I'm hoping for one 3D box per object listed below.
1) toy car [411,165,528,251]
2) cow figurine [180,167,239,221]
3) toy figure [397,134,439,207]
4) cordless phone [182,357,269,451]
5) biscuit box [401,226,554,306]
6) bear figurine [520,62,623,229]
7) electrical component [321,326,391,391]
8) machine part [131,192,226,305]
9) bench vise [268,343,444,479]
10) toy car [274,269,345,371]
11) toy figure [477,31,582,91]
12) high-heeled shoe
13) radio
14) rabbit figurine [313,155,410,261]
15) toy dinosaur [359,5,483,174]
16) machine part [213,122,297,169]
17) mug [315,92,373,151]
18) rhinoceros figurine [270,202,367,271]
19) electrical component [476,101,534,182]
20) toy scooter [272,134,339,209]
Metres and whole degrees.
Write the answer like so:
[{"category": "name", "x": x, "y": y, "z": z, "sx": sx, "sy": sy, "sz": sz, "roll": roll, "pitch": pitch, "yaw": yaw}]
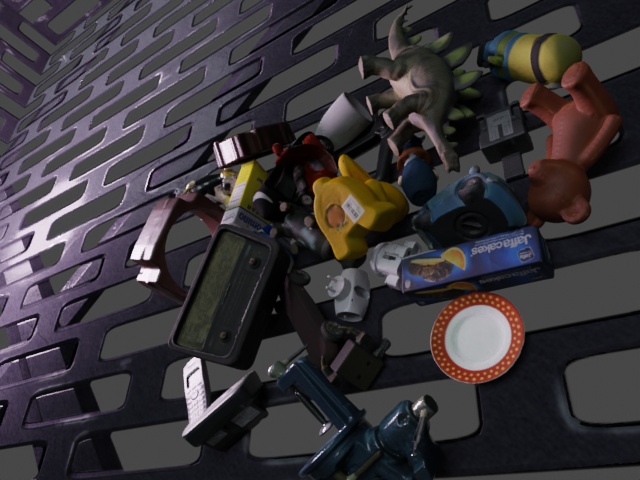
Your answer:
[{"category": "toy car", "x": 0.222, "y": -0.046, "z": 0.799, "sx": 0.162, "sy": 0.109, "sz": 0.103, "roll": -29, "pitch": 21, "yaw": 40}, {"category": "cow figurine", "x": -0.237, "y": -0.122, "z": 1.229, "sx": 0.167, "sy": 0.098, "sz": 0.068, "roll": -32, "pitch": 39, "yaw": 19}, {"category": "toy figure", "x": 0.162, "y": -0.124, "z": 0.923, "sx": 0.057, "sy": 0.064, "sz": 0.154, "roll": 115, "pitch": 160, "yaw": -44}, {"category": "cordless phone", "x": -0.175, "y": 0.251, "z": 0.930, "sx": 0.146, "sy": 0.088, "sz": 0.184, "roll": -42, "pitch": 39, "yaw": 10}, {"category": "biscuit box", "x": 0.217, "y": 0.039, "z": 0.759, "sx": 0.203, "sy": 0.062, "sz": 0.059, "roll": -18, "pitch": 53, "yaw": 31}, {"category": "bear figurine", "x": 0.326, "y": -0.119, "z": 0.738, "sx": 0.196, "sy": 0.132, "sz": 0.120, "roll": -57, "pitch": 15, "yaw": -13}, {"category": "electrical component", "x": 0.049, "y": 0.176, "z": 0.799, "sx": 0.102, "sy": 0.078, "sz": 0.045, "roll": -61, "pitch": 23, "yaw": -2}, {"category": "machine part", "x": -0.254, "y": 0.023, "z": 1.064, "sx": 0.087, "sy": 0.200, "sz": 0.201, "roll": 1, "pitch": 63, "yaw": 43}, {"category": "bench vise", "x": 0.032, "y": 0.236, "z": 0.695, "sx": 0.241, "sy": 0.129, "sz": 0.223, "roll": 45, "pitch": 124, "yaw": 14}, {"category": "toy car", "x": -0.019, "y": 0.130, "z": 0.895, "sx": 0.202, "sy": 0.053, "sz": 0.089, "roll": 55, "pitch": 130, "yaw": 48}, {"category": "toy figure", "x": 0.335, "y": -0.297, "z": 0.875, "sx": 0.082, "sy": 0.089, "sz": 0.180, "roll": -54, "pitch": 45, "yaw": 5}, {"category": "high-heeled shoe", "x": -0.056, "y": -0.127, "z": 1.048, "sx": 0.145, "sy": 0.086, "sz": 0.249, "roll": -58, "pitch": 9, "yaw": 21}, {"category": "radio", "x": -0.147, "y": 0.098, "z": 0.911, "sx": 0.131, "sy": 0.073, "sz": 0.229, "roll": 15, "pitch": 76, "yaw": 21}, {"category": "rabbit figurine", "x": 0.070, "y": -0.055, "z": 0.877, "sx": 0.162, "sy": 0.173, "sz": 0.121, "roll": 46, "pitch": 128, "yaw": 28}, {"category": "toy dinosaur", "x": 0.177, "y": -0.292, "z": 0.969, "sx": 0.199, "sy": 0.105, "sz": 0.472, "roll": -15, "pitch": 53, "yaw": 0}, {"category": "machine part", "x": -0.141, "y": -0.206, "z": 1.162, "sx": 0.179, "sy": 0.179, "sz": 0.056, "roll": -14, "pitch": 97, "yaw": 33}, {"category": "mug", "x": 0.038, "y": -0.241, "z": 1.095, "sx": 0.107, "sy": 0.080, "sz": 0.110, "roll": -43, "pitch": 42, "yaw": 21}, {"category": "rhinoceros figurine", "x": -0.002, "y": -0.003, "z": 0.941, "sx": 0.191, "sy": 0.112, "sz": 0.073, "roll": 30, "pitch": 100, "yaw": 41}, {"category": "electrical component", "x": 0.291, "y": -0.152, "z": 0.843, "sx": 0.075, "sy": 0.047, "sz": 0.119, "roll": -16, "pitch": 51, "yaw": 33}, {"category": "toy scooter", "x": -0.021, "y": -0.127, "z": 0.999, "sx": 0.075, "sy": 0.135, "sz": 0.184, "roll": -41, "pitch": 55, "yaw": 42}]
